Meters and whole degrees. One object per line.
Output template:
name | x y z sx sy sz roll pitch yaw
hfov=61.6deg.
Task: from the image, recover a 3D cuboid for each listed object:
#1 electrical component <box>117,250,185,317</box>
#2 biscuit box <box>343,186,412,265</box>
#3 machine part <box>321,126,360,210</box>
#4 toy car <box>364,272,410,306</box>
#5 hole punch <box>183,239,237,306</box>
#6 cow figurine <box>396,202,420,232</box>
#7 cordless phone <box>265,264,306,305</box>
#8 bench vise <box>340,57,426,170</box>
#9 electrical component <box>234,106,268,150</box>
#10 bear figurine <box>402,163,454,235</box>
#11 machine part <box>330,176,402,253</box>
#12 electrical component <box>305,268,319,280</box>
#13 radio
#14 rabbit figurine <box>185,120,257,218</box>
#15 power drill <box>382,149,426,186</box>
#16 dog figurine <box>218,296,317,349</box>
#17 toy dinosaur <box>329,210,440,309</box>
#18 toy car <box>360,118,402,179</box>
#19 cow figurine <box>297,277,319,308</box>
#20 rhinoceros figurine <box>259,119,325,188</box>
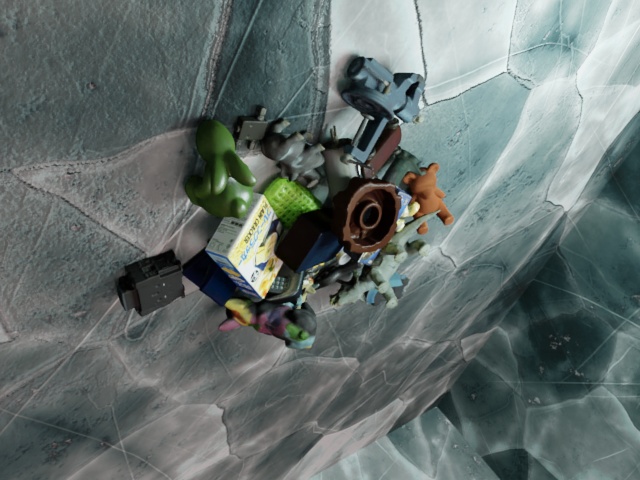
electrical component | -0.355 0.095 1.128 0.134 0.058 0.114 -24 142 -27
biscuit box | 0.138 -0.039 1.304 0.059 0.063 0.202 17 107 -48
machine part | 0.053 -0.138 1.212 0.079 0.079 0.242 -27 118 -24
toy car | 0.206 0.140 1.749 0.162 0.103 0.109 -11 136 -24
hole punch | -0.231 0.076 1.214 0.116 0.092 0.142 -43 145 -5
cow figurine | 0.192 -0.066 1.502 0.167 0.098 0.068 -42 -177 10
cordless phone | -0.129 0.079 1.326 0.184 0.147 0.088 12 142 -4
bench vise | 0.119 -0.259 1.136 0.223 0.129 0.240 28 87 -49
electrical component | -0.135 -0.214 1.028 0.063 0.021 0.094 -8 135 -42
bear figurine | 0.306 -0.120 1.527 0.120 0.132 0.195 -20 154 2
machine part | 0.102 -0.056 1.188 0.179 0.056 0.179 -16 119 -31
electrical component | -0.039 0.055 1.411 0.078 0.045 0.102 3 123 -24
radio | -0.003 -0.004 1.273 0.131 0.073 0.229 -54 163 23
rabbit figurine | -0.187 -0.128 0.978 0.121 0.159 0.170 -19 127 -16
power drill | 0.180 -0.122 1.393 0.207 0.086 0.231 -48 141 -2
dog figurine | -0.138 0.200 1.345 0.219 0.192 0.108 3 111 -27
toy dinosaur | 0.192 0.053 1.577 0.131 0.192 0.404 30 99 -41
toy car | 0.137 -0.207 1.249 0.202 0.053 0.089 -52 146 -37
cow figurine | -0.069 0.162 1.496 0.127 0.086 0.194 -23 142 -18
rhinoceros figurine | -0.049 -0.172 1.124 0.112 0.073 0.190 -49 148 8
